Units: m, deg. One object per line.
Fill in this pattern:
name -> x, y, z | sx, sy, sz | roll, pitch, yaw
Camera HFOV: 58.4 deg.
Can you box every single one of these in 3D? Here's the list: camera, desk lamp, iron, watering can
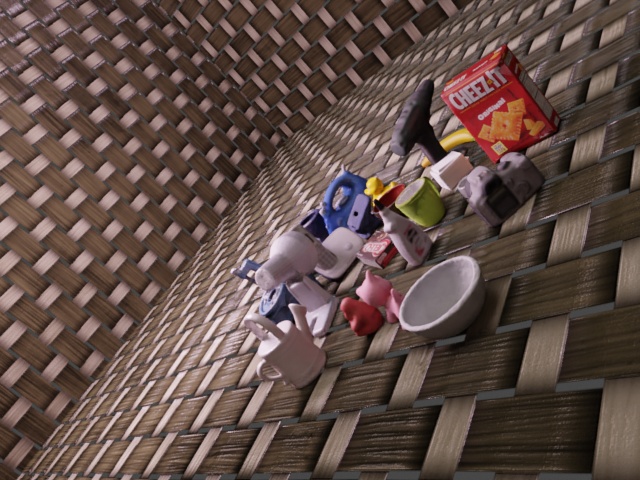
camera -> 0.352, -0.118, 1.163 | 0.143, 0.101, 0.136 | -43, 17, 6
desk lamp -> -0.055, 0.107, 1.392 | 0.117, 0.214, 0.203 | -33, 21, 34
iron -> 0.066, -0.110, 1.742 | 0.118, 0.141, 0.259 | -22, 28, 51
watering can -> -0.083, 0.216, 1.234 | 0.100, 0.194, 0.173 | -31, 22, 38

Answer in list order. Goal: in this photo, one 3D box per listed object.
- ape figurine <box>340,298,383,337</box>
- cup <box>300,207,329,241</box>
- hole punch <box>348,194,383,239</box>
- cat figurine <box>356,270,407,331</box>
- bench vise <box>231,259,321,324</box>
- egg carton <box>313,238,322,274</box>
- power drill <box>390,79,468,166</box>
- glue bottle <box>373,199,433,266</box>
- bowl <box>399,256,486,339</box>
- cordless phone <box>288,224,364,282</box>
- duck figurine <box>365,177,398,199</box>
ape figurine -> 0.079, 0.153, 1.182 | 0.076, 0.092, 0.078 | -26, 25, 46
cup -> 0.002, -0.046, 1.821 | 0.117, 0.095, 0.091 | -42, 17, 10
hole punch -> 0.119, -0.067, 1.603 | 0.101, 0.091, 0.108 | -46, 17, -4
cat figurine -> 0.129, 0.109, 1.123 | 0.067, 0.118, 0.127 | -49, 18, -14
bench vise -> -0.121, 0.109, 1.530 | 0.121, 0.220, 0.208 | -21, 29, 53
egg carton -> -0.037, 0.054, 1.722 | 0.107, 0.069, 0.150 | -40, 18, 16
power drill -> 0.288, -0.281, 1.509 | 0.230, 0.209, 0.075 | -53, 19, -24
glue bottle -> 0.172, -0.026, 1.244 | 0.037, 0.173, 0.078 | -23, 27, 50
bowl -> 0.221, 0.111, 0.979 | 0.167, 0.075, 0.167 | -40, 18, 16
cordless phone -> 0.014, 0.005, 1.517 | 0.148, 0.185, 0.094 | -51, 18, -18
duck figurine -> 0.177, -0.148, 1.667 | 0.104, 0.086, 0.077 | -30, 22, 39
